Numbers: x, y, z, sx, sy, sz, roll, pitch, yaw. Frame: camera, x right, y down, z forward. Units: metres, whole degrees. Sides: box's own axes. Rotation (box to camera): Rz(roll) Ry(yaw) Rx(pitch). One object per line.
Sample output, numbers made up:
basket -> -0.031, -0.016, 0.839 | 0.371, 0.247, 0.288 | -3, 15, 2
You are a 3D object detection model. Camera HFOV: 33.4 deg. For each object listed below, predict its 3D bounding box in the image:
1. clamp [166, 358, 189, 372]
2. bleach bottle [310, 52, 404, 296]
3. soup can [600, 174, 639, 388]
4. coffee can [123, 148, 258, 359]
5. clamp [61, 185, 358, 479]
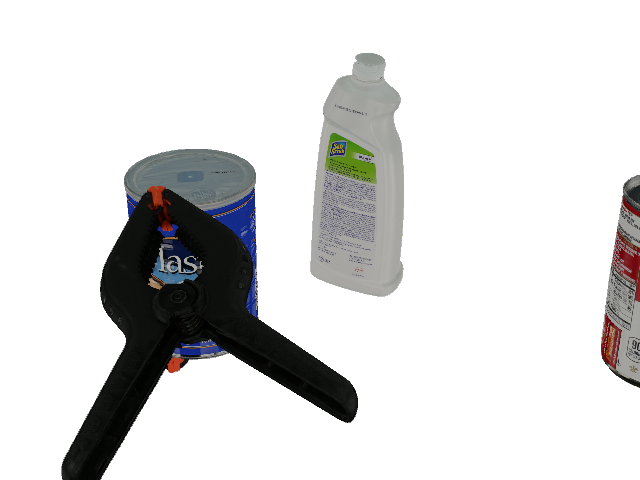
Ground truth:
clamp -> -0.149, 0.073, 1.145 | 0.120, 0.039, 0.171 | -15, 39, -8
bleach bottle -> 0.046, -0.068, 1.093 | 0.103, 0.251, 0.068 | 15, 34, 15
soup can -> 0.189, 0.022, 0.568 | 0.068, 0.102, 0.068 | 1, 25, -1
coffee can -> -0.102, 0.010, 0.864 | 0.103, 0.140, 0.103 | 0, 29, 0
clamp -> -0.070, 0.046, 0.636 | 0.164, 0.210, 0.036 | -9, -42, -1
